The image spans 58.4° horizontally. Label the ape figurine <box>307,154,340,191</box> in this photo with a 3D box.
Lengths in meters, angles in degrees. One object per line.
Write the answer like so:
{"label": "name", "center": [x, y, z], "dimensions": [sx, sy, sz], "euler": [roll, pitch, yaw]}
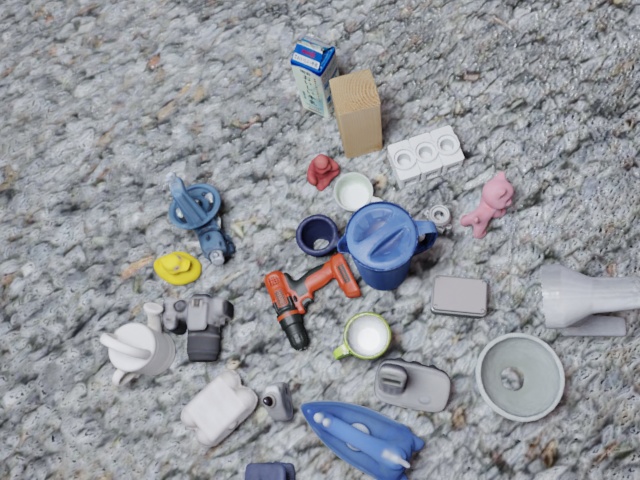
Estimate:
{"label": "ape figurine", "center": [0.004, -0.163, 1.295], "dimensions": [0.077, 0.092, 0.076], "euler": [-10, 72, 4]}

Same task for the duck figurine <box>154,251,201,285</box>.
{"label": "duck figurine", "center": [-0.325, 0.056, 1.274], "dimensions": [0.104, 0.086, 0.077], "euler": [6, 74, 9]}

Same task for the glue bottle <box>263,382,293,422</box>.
{"label": "glue bottle", "center": [-0.087, 0.315, 1.119], "dimensions": [0.037, 0.173, 0.078], "euler": [-11, 72, 4]}

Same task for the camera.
{"label": "camera", "center": [-0.265, 0.189, 1.218], "dimensions": [0.143, 0.101, 0.137], "euler": [-3, 73, 7]}

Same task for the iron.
{"label": "iron", "center": [0.065, 0.375, 1.098], "dimensions": [0.257, 0.141, 0.119], "euler": [22, 77, 13]}

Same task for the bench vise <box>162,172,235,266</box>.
{"label": "bench vise", "center": [-0.252, -0.055, 1.227], "dimensions": [0.121, 0.220, 0.207], "euler": [-43, 73, -6]}

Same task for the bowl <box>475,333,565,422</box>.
{"label": "bowl", "center": [0.386, 0.269, 1.124], "dimensions": [0.167, 0.075, 0.167], "euler": [-2, 73, 7]}

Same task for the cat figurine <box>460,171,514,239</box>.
{"label": "cat figurine", "center": [0.360, -0.078, 1.210], "dimensions": [0.067, 0.118, 0.128], "euler": [40, 82, 17]}

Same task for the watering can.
{"label": "watering can", "center": [-0.378, 0.214, 1.176], "dimensions": [0.100, 0.194, 0.173], "euler": [2, 73, 8]}

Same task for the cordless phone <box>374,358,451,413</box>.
{"label": "cordless phone", "center": [0.176, 0.273, 1.092], "dimensions": [0.147, 0.185, 0.094], "euler": [7, 74, 10]}

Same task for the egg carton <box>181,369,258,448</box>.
{"label": "egg carton", "center": [-0.206, 0.347, 1.179], "dimensions": [0.150, 0.069, 0.107], "euler": [-45, 73, -7]}

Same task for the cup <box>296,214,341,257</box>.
{"label": "cup", "center": [0.011, 0.004, 1.242], "dimensions": [0.117, 0.095, 0.092], "euler": [18, 76, 12]}

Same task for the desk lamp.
{"label": "desk lamp", "center": [0.501, 0.115, 1.083], "dimensions": [0.203, 0.214, 0.118], "euler": [-1, 73, 7]}

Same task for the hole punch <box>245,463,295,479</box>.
{"label": "hole punch", "center": [-0.104, 0.490, 1.111], "dimensions": [0.101, 0.091, 0.108], "euler": [-4, 73, 6]}
